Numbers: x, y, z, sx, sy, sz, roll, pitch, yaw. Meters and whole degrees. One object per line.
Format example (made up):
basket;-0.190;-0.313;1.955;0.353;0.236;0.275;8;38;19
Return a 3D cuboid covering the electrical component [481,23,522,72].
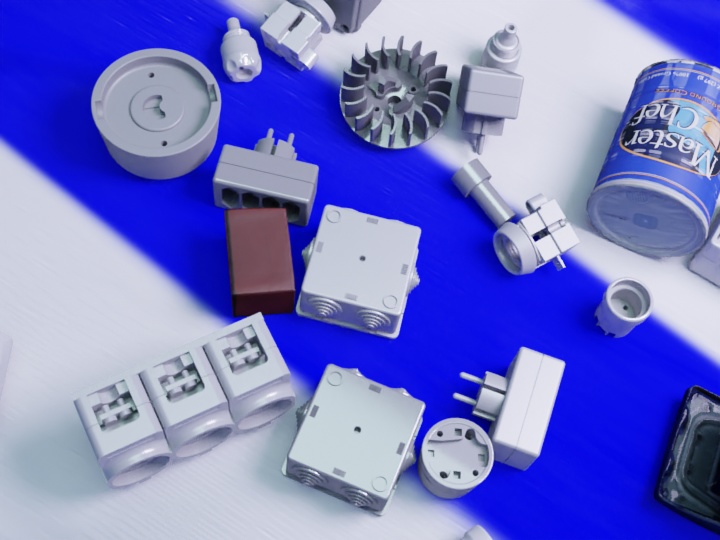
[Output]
electrical component;0.133;-0.205;0.993;0.035;0.061;0.035;2;66;-5

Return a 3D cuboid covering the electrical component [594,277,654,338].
electrical component;0.220;0.033;0.901;0.040;0.046;0.040;2;65;-4

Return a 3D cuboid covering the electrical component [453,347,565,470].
electrical component;0.113;0.104;0.858;0.076;0.047;0.083;20;65;4

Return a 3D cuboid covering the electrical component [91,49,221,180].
electrical component;-0.174;-0.130;0.931;0.108;0.060;0.108;2;65;-4

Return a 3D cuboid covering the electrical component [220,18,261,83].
electrical component;-0.112;-0.204;0.986;0.035;0.035;0.061;-10;64;-10

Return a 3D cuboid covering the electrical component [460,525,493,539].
electrical component;0.081;0.221;0.808;0.046;0.040;0.040;-32;72;-11

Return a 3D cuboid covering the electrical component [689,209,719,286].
electrical component;0.341;-0.033;0.935;0.062;0.061;0.096;32;67;9

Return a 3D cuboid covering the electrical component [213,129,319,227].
electrical component;-0.077;-0.088;0.929;0.083;0.047;0.075;13;65;1

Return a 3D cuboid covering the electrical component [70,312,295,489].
electrical component;-0.130;0.103;0.813;0.150;0.089;0.061;-23;70;-15

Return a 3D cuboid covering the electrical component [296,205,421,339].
electrical component;0.000;0.000;0.895;0.100;0.048;0.099;14;65;1

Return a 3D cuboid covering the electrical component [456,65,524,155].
electrical component;0.112;-0.141;0.961;0.047;0.083;0.075;8;103;-2

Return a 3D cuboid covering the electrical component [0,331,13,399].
electrical component;-0.316;0.085;0.829;0.079;0.044;0.077;6;65;-3

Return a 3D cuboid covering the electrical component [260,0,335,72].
electrical component;-0.056;-0.223;0.992;0.066;0.048;0.055;36;79;11

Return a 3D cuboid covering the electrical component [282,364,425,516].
electrical component;-0.004;0.130;0.835;0.100;0.048;0.099;22;66;5

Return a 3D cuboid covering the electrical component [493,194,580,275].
electrical component;0.149;-0.026;0.921;0.055;0.048;0.066;-27;83;-19

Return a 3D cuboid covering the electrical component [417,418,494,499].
electrical component;0.072;0.148;0.835;0.055;0.047;0.055;2;65;-4

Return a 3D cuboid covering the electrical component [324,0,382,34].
electrical component;-0.031;-0.291;0.992;0.109;0.108;0.056;33;64;9
